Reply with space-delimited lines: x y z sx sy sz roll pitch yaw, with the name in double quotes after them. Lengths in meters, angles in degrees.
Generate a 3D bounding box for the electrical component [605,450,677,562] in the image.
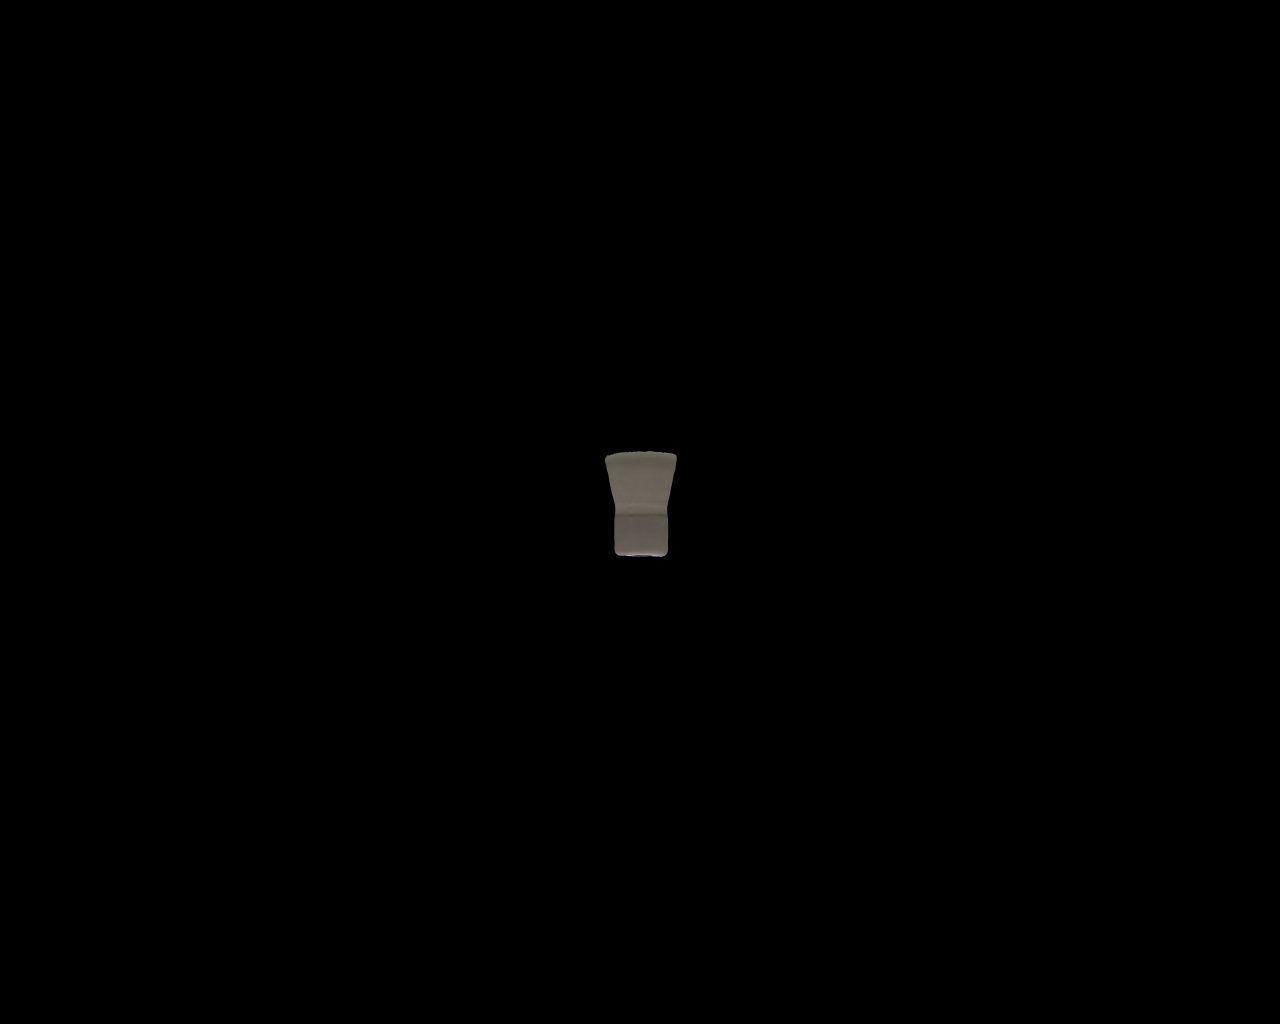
0.001 -0.003 0.650 0.044 0.065 0.044 0 -4 0 "electrical component"
